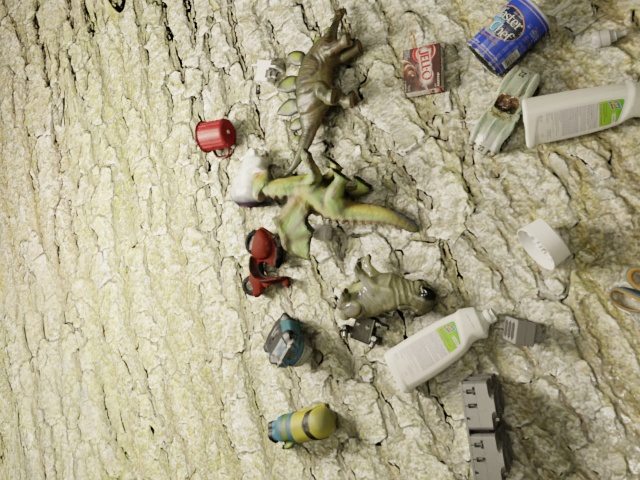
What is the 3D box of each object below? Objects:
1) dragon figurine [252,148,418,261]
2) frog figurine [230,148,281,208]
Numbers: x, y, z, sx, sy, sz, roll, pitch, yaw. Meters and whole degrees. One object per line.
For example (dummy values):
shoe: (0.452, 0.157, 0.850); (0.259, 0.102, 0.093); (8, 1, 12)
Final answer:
dragon figurine: (0.004, -0.062, 1.232); (0.413, 0.122, 0.241); (38, 102, 12)
frog figurine: (-0.176, -0.165, 1.354); (0.137, 0.123, 0.159); (-3, 95, 47)
